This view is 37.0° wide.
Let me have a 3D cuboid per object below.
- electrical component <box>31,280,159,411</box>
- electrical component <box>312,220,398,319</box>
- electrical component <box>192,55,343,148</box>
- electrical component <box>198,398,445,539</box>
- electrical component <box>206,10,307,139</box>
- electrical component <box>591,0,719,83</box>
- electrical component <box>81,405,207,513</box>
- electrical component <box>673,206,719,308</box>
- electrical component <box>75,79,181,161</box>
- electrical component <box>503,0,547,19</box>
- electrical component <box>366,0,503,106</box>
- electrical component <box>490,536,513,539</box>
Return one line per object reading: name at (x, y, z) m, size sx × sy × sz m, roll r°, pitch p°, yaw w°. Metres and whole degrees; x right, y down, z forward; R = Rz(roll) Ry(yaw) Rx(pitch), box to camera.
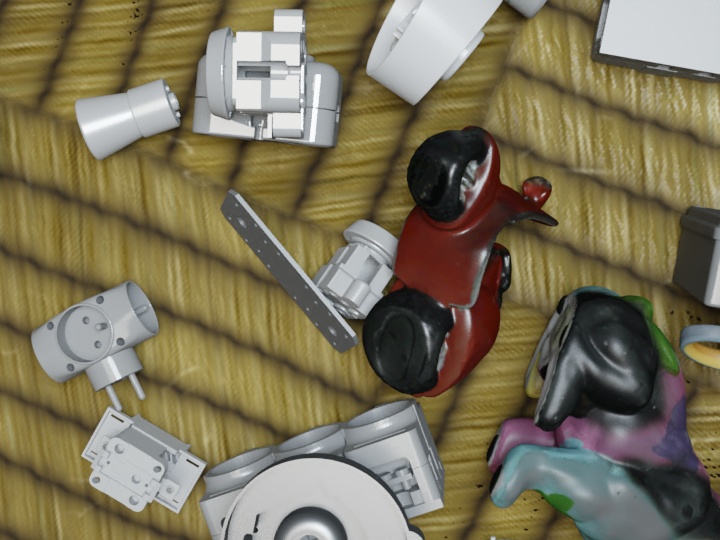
electrical component at (-0.178, 0.059, 0.755) m, size 0.077 × 0.044 × 0.079 m, roll -27°, pitch 87°, yaw 6°
electrical component at (0.000, 0.000, 0.729) m, size 0.048 × 0.066 × 0.055 m, roll 38°, pitch 76°, yaw -15°
electrical component at (-0.061, -0.117, 0.727) m, size 0.095 × 0.054 × 0.059 m, roll 6°, pitch 95°, yaw 4°
electrical component at (-0.024, 0.142, 0.726) m, size 0.150 × 0.089 × 0.061 m, roll -20°, pitch 93°, yaw 6°
electrical component at (-0.064, -0.121, 0.670) m, size 0.057 × 0.058 × 0.078 m, roll 1°, pitch 95°, yaw 2°
electrical component at (0.254, -0.172, 0.692) m, size 0.186 × 0.060 × 0.105 m, roll 11°, pitch 95°, yaw 4°
electrical component at (-0.154, 0.135, 0.750) m, size 0.081 × 0.064 × 0.042 m, roll 30°, pitch 95°, yaw 2°
electrical component at (0.265, -0.003, 0.681) m, size 0.109 × 0.108 × 0.056 m, roll 9°, pitch 98°, yaw 4°
electrical component at (-0.158, -0.107, 0.744) m, size 0.065 × 0.044 × 0.044 m, roll -19°, pitch 93°, yaw 1°
electrical component at (0.124, -0.241, 0.702) m, size 0.074 × 0.052 × 0.138 m, roll 37°, pitch 96°, yaw 1°
electrical component at (0.044, -0.158, 0.695) m, size 0.064 × 0.099 × 0.099 m, roll 40°, pitch 97°, yaw -6°
electrical component at (0.102, 0.224, 0.746) m, size 0.040 × 0.040 × 0.078 m, roll 4°, pitch 95°, yaw 5°
